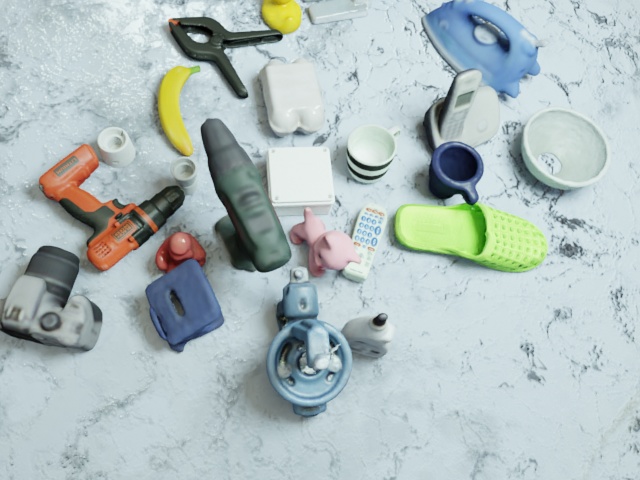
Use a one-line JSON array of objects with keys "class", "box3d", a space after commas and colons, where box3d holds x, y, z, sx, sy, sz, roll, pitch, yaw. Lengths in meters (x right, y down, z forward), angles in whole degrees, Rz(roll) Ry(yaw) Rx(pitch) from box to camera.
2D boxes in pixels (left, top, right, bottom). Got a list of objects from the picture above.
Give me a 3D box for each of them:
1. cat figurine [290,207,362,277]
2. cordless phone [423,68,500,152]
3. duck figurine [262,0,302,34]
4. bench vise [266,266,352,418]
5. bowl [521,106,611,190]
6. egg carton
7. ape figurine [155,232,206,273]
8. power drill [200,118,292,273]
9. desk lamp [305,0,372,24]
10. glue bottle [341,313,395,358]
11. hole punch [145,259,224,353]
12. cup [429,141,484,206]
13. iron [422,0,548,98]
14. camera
[{"class": "cat figurine", "box3d": [0.008, 0.003, 0.912, 0.067, 0.117, 0.127, -29, 74, -17]}, {"class": "cordless phone", "box3d": [0.267, -0.238, 1.006, 0.148, 0.185, 0.094, -25, 73, -16]}, {"class": "duck figurine", "box3d": [-0.072, -0.462, 1.106, 0.077, 0.086, 0.104, -17, 71, -14]}, {"class": "bench vise", "box3d": [-0.028, 0.134, 0.799, 0.122, 0.219, 0.207, -22, 72, -15]}, {"class": "bowl", "box3d": [0.440, -0.158, 1.057, 0.167, 0.074, 0.167, 3, 68, -6]}, {"class": "egg carton", "box3d": [-0.049, -0.258, 1.036, 0.107, 0.069, 0.150, -9, 70, -11]}, {"class": "ape figurine", "box3d": [-0.217, 0.017, 0.891, 0.078, 0.092, 0.076, 9, 67, -3]}, {"class": "power drill", "box3d": [-0.118, -0.043, 0.864, 0.076, 0.208, 0.229, -25, 73, -16]}, {"class": "desk lamp", "box3d": [0.078, -0.531, 1.084, 0.203, 0.213, 0.118, -16, 71, -13]}, {"class": "glue bottle", "box3d": [0.076, 0.134, 0.838, 0.078, 0.173, 0.037, 17, 67, 0]}, {"class": "hole punch", "box3d": [-0.205, 0.099, 0.860, 0.101, 0.091, 0.108, -25, 73, -16]}, {"class": "cup", "box3d": [0.233, -0.100, 0.995, 0.092, 0.095, 0.117, -19, 72, -14]}, {"class": "iron", "box3d": [0.313, -0.399, 1.101, 0.258, 0.141, 0.119, 41, 69, 9]}, {"class": "camera", "box3d": [-0.391, 0.080, 0.837, 0.143, 0.101, 0.137, 13, 67, -2]}]
